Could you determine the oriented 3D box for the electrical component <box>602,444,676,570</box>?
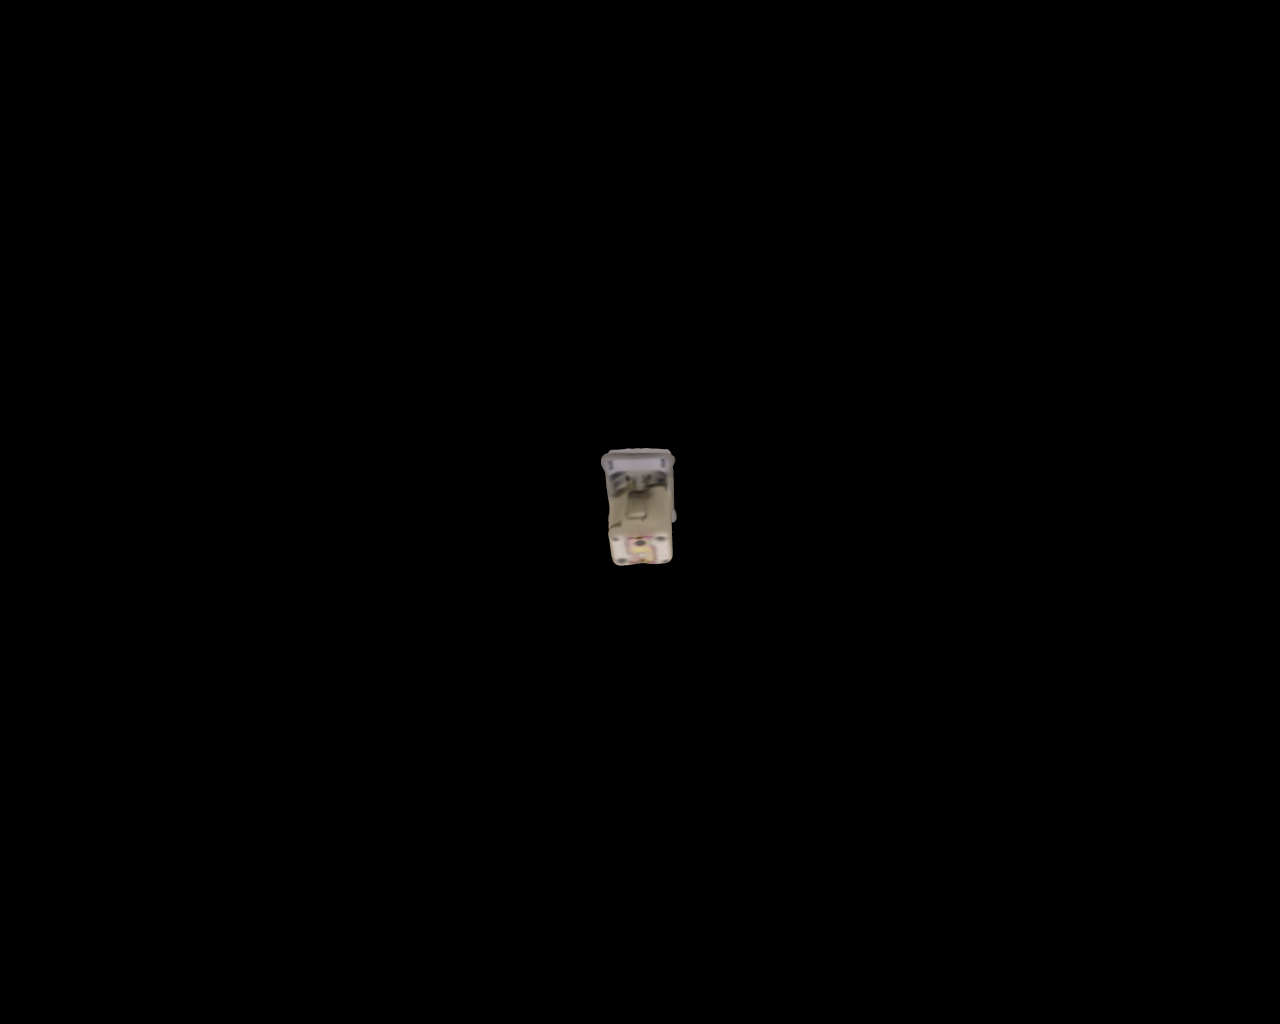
[{"bbox_3d":[0.001,-0.003,0.650,0.042,0.064,0.081,-2,-31,3],"label":"electrical component"}]
